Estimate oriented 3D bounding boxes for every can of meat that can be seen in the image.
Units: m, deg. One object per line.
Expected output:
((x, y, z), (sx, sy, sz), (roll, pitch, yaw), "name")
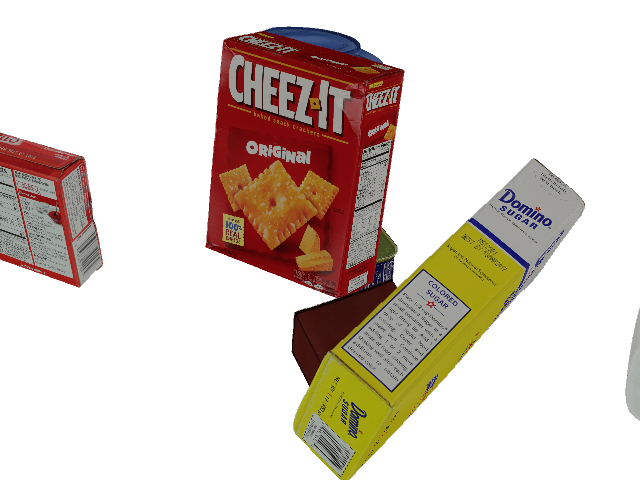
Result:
((0.045, 0.026, 1.224), (0.057, 0.084, 0.102), (-14, 38, -18), "can of meat")

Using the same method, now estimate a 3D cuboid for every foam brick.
((0.025, 0.072, 0.751), (0.078, 0.051, 0.053), (-19, -35, -17), "foam brick")

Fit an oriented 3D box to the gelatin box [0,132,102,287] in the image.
((-0.180, -0.021, 0.678), (0.073, 0.089, 0.030), (16, 41, 21), "gelatin box")

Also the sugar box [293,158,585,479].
((0.064, 0.039, 0.555), (0.176, 0.048, 0.093), (-38, -17, -32), "sugar box")

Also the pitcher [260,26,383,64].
((-0.016, -0.135, 1.322), (0.144, 0.243, 0.149), (-10, 27, -29), "pitcher")

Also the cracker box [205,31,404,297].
((-0.021, -0.071, 1.002), (0.164, 0.214, 0.071), (21, 27, 29), "cracker box")

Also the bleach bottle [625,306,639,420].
((0.281, 0.056, 0.760), (0.103, 0.068, 0.250), (11, 22, 19), "bleach bottle")
